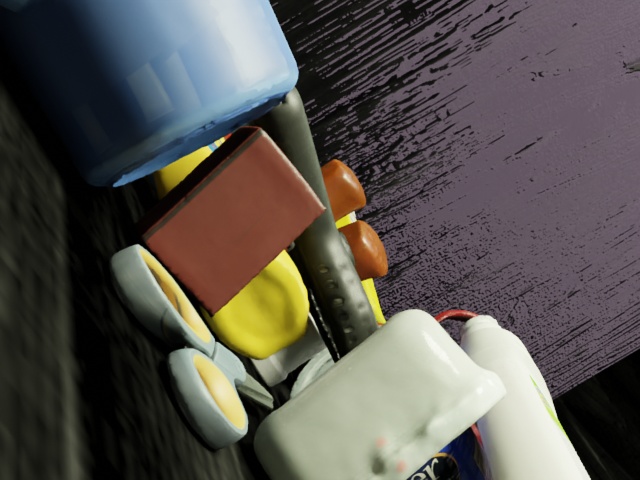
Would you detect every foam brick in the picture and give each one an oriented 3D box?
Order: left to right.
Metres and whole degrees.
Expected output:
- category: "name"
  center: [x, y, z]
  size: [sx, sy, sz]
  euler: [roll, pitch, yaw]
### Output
- category: "foam brick"
  center: [-0.045, -0.011, 0.520]
  size: [0.051, 0.078, 0.053]
  euler: [48, -4, -15]

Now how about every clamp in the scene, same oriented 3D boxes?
- category: "clamp"
  center: [-0.004, 0.006, 0.648]
  size: [0.165, 0.036, 0.210]
  euler: [-151, -140, -77]

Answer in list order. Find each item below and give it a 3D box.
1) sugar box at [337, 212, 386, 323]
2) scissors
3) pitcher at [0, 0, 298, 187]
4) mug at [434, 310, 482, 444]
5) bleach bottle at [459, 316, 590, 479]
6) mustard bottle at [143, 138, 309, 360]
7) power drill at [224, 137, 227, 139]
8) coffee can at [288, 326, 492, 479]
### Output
- category: "sugar box"
  center: [-0.005, 0.020, 0.979]
  size: [0.048, 0.093, 0.176]
  euler: [59, 13, -50]
- category: "scissors"
  center: [-0.039, 0.071, 0.479]
  size: [0.096, 0.016, 0.201]
  euler: [61, 1, 36]
- category: "pitcher"
  center: [-0.114, -0.147, 0.456]
  size: [0.243, 0.149, 0.145]
  euler: [62, -15, -3]
- category: "mug"
  center: [0.100, 0.111, 0.827]
  size: [0.093, 0.081, 0.117]
  euler: [106, -2, -79]
- category: "bleach bottle"
  center: [0.137, 0.146, 0.669]
  size: [0.102, 0.068, 0.251]
  euler: [59, 10, -38]
- category: "mustard bottle"
  center: [-0.069, -0.022, 0.648]
  size: [0.192, 0.058, 0.096]
  euler: [59, -2, 43]
- category: "power drill"
  center: [-0.068, -0.042, 0.896]
  size: [0.187, 0.057, 0.184]
  euler: [-97, 166, -59]
- category: "coffee can"
  center: [0.054, 0.142, 0.722]
  size: [0.140, 0.103, 0.103]
  euler: [59, 0, -34]
